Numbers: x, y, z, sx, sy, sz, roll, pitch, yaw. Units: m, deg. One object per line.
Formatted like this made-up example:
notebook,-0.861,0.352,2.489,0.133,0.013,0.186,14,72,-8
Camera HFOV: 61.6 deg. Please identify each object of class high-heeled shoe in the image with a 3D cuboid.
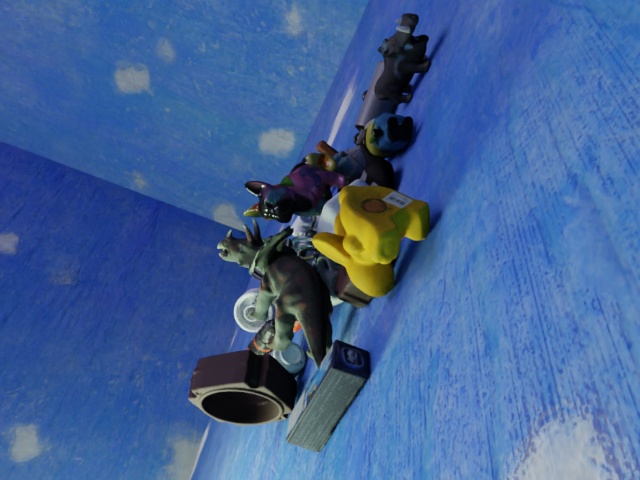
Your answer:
high-heeled shoe,0.104,-0.090,1.134,0.248,0.086,0.145,94,156,-55

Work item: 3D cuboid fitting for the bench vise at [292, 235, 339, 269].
bench vise,0.007,0.000,1.256,0.223,0.129,0.240,141,145,-66

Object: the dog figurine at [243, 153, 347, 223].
dog figurine,-0.061,-0.108,1.141,0.192,0.219,0.108,-119,31,-44

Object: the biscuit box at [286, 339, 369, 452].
biscuit box,0.010,0.252,0.861,0.059,0.063,0.202,-83,17,-57

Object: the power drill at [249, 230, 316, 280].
power drill,-0.078,0.078,1.383,0.086,0.207,0.232,29,99,46

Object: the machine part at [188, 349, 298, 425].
machine part,-0.167,0.329,1.174,0.200,0.202,0.087,57,-154,-42

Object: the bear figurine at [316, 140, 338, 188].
bear figurine,0.014,-0.219,1.645,0.120,0.132,0.196,-66,15,-3

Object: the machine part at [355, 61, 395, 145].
machine part,0.148,-0.339,1.301,0.079,0.079,0.243,-166,97,-80

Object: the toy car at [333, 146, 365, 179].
toy car,0.084,-0.174,1.284,0.103,0.109,0.162,-39,9,20

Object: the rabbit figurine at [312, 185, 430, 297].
rabbit figurine,0.069,0.012,0.808,0.122,0.163,0.173,-45,-37,-39

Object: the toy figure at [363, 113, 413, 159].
toy figure,0.134,-0.212,1.101,0.180,0.082,0.089,-143,76,-78

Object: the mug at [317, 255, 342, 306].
mug,0.022,0.084,1.086,0.107,0.081,0.109,164,106,-65

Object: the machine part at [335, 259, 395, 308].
machine part,0.081,0.031,0.960,0.179,0.056,0.179,-158,90,-82

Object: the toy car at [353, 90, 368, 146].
toy car,0.139,-0.334,1.409,0.089,0.053,0.202,142,143,-64

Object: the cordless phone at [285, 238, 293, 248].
cordless phone,-0.046,0.038,1.586,0.184,0.146,0.089,-41,41,-14

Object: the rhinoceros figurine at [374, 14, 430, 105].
rhinoceros figurine,0.175,-0.386,1.152,0.073,0.112,0.190,-77,4,-49

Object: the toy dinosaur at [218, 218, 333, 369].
toy dinosaur,-0.049,0.100,1.028,0.405,0.131,0.192,37,125,44
